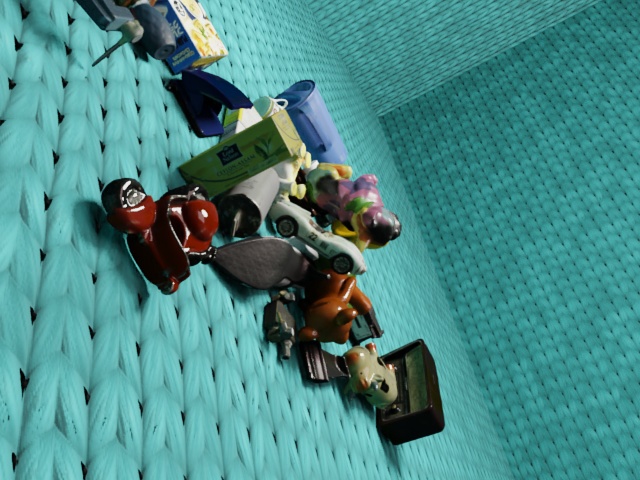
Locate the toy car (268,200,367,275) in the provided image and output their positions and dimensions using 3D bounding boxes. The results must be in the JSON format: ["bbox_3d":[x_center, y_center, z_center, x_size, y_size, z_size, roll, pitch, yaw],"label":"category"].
[{"bbox_3d":[-0.002,-0.003,0.948,0.202,0.056,0.073,33,11,2],"label":"toy car"}]

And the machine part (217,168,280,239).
[{"bbox_3d":[-0.119,-0.072,0.912,0.079,0.079,0.243,59,18,-18],"label":"machine part"}]

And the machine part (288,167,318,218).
[{"bbox_3d":[-0.067,-0.122,1.180,0.179,0.056,0.179,55,18,-28],"label":"machine part"}]

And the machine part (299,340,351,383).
[{"bbox_3d":[0.006,0.217,0.950,0.138,0.039,0.084,35,29,-56],"label":"machine part"}]

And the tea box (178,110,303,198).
[{"bbox_3d":[-0.120,-0.131,0.831,0.068,0.170,0.098,60,16,-14],"label":"tea box"}]

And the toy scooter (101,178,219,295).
[{"bbox_3d":[-0.176,-0.002,0.647,0.135,0.075,0.184,67,20,8],"label":"toy scooter"}]

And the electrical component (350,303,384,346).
[{"bbox_3d":[0.084,0.171,1.190,0.119,0.075,0.048,62,17,0],"label":"electrical component"}]

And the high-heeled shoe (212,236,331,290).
[{"bbox_3d":[-0.095,0.037,0.887,0.248,0.145,0.086,17,84,-37],"label":"high-heeled shoe"}]

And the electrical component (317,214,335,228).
[{"bbox_3d":[0.048,-0.088,1.376,0.058,0.115,0.134,57,18,-13],"label":"electrical component"}]

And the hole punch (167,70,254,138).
[{"bbox_3d":[-0.189,-0.252,0.945,0.115,0.092,0.142,59,21,-7],"label":"hole punch"}]

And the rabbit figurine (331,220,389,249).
[{"bbox_3d":[0.070,-0.004,1.225,0.162,0.173,0.122,60,21,-30],"label":"rabbit figurine"}]

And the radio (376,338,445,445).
[{"bbox_3d":[0.193,0.331,1.186,0.073,0.131,0.230,57,19,-20],"label":"radio"}]

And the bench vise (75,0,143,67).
[{"bbox_3d":[-0.311,-0.343,0.646,0.240,0.129,0.224,54,17,-10],"label":"bench vise"}]

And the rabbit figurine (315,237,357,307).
[{"bbox_3d":[0.023,0.084,1.116,0.159,0.121,0.170,-36,119,-79],"label":"rabbit figurine"}]

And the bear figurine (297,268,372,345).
[{"bbox_3d":[0.028,0.134,0.952,0.131,0.120,0.196,58,8,-23],"label":"bear figurine"}]

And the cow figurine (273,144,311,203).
[{"bbox_3d":[-0.081,-0.109,1.056,0.068,0.098,0.167,38,63,-68],"label":"cow figurine"}]

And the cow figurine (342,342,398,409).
[{"bbox_3d":[0.096,0.274,1.068,0.194,0.085,0.127,55,17,-42],"label":"cow figurine"}]

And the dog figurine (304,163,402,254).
[{"bbox_3d":[0.060,-0.060,1.054,0.191,0.108,0.219,15,26,-9],"label":"dog figurine"}]

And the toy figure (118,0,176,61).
[{"bbox_3d":[-0.286,-0.365,0.861,0.154,0.058,0.064,61,10,3],"label":"toy figure"}]

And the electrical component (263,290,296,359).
[{"bbox_3d":[-0.059,0.129,0.860,0.078,0.045,0.102,55,19,-25],"label":"electrical component"}]
